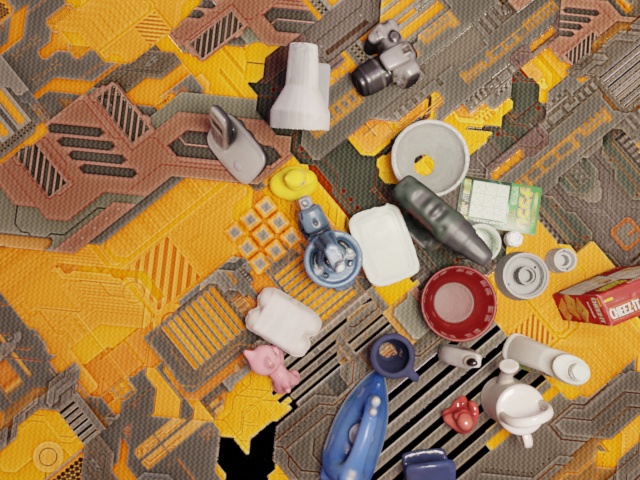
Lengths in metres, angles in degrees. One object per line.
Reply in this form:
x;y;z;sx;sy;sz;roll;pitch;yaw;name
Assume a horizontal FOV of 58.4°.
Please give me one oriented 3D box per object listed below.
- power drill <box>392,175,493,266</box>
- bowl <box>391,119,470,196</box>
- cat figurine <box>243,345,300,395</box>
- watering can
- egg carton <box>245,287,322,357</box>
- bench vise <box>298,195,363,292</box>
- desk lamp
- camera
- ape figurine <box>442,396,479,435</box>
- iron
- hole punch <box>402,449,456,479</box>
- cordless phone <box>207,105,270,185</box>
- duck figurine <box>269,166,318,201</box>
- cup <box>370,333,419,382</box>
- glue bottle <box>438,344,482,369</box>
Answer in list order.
0.237;-0.031;1.160;0.229;0.208;0.075;43;87;3;power drill
0.232;-0.171;1.237;0.167;0.074;0.167;0;86;0;bowl
-0.099;0.264;1.182;0.067;0.117;0.128;-37;87;-3;cat figurine
0.392;0.329;1.143;0.101;0.194;0.173;-36;87;-3;watering can
-0.076;0.172;1.213;0.150;0.069;0.107;30;86;2;egg carton
0.002;0.012;1.149;0.121;0.219;0.207;-44;87;-3;bench vise
-0.036;-0.301;1.175;0.118;0.213;0.203;3;86;0;desk lamp
0.131;-0.385;1.238;0.137;0.101;0.143;-30;87;-2;camera
0.296;0.371;1.190;0.078;0.092;0.076;-3;86;0;ape figurine
0.085;0.389;1.163;0.118;0.141;0.258;19;86;1;iron
0.229;0.494;1.182;0.108;0.091;0.101;-7;86;-1;hole punch
-0.176;-0.200;1.181;0.094;0.185;0.147;-43;87;-3;cordless phone
-0.058;-0.126;1.226;0.104;0.086;0.077;-7;86;-1;duck figurine
0.157;0.247;1.197;0.118;0.095;0.092;43;87;3;cup
0.292;0.239;1.159;0.078;0.173;0.037;6;86;0;glue bottle
